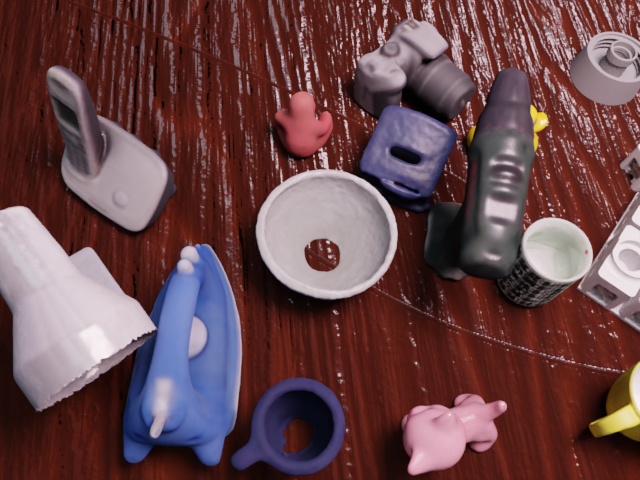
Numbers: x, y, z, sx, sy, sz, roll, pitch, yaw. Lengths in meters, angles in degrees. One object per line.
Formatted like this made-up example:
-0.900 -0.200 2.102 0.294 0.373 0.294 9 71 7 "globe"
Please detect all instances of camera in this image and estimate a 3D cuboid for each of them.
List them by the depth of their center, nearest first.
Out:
0.140 -0.230 0.802 0.143 0.101 0.136 -40 74 -20 "camera"

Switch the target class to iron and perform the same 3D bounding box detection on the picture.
-0.143 0.096 0.601 0.118 0.141 0.258 3 65 -3 "iron"

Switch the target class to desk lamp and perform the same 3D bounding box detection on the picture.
-0.250 0.069 0.564 0.118 0.213 0.203 -35 72 -19 "desk lamp"

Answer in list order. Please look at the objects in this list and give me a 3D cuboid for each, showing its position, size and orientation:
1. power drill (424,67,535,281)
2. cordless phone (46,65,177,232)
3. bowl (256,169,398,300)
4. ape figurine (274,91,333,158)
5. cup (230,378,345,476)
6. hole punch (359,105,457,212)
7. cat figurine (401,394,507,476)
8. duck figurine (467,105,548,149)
0.183 -0.049 0.660 0.075 0.208 0.229 10 64 1 "power drill"
-0.246 -0.104 0.663 0.147 0.185 0.094 31 66 10 "cordless phone"
0.006 0.002 0.695 0.167 0.075 0.167 2 65 -4 "bowl"
-0.023 -0.160 0.760 0.077 0.092 0.076 19 65 4 "ape figurine"
-0.034 0.202 0.586 0.118 0.095 0.091 -28 70 -16 "cup"
0.113 -0.105 0.746 0.108 0.091 0.101 23 65 6 "hole punch"
0.134 0.196 0.590 0.128 0.118 0.067 -18 67 -13 "cat figurine"
0.259 -0.152 0.783 0.104 0.086 0.077 -5 65 -7 "duck figurine"
